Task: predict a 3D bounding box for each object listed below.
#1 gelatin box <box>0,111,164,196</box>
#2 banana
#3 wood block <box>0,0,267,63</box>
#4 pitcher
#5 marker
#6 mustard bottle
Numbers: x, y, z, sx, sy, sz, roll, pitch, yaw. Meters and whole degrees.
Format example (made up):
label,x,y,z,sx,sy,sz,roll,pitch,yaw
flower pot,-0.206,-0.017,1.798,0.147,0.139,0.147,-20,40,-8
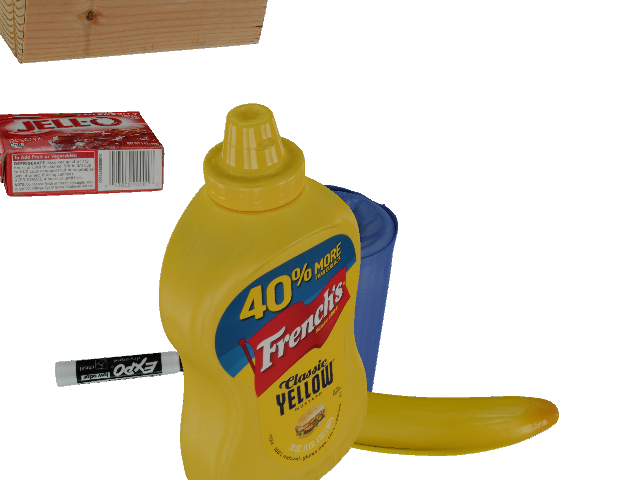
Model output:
label,x,y,z,sx,sy,sz,roll,pitch,yaw
gelatin box,-0.141,-0.052,0.615,0.089,0.030,0.073,-3,23,-20
banana,0.052,0.111,0.697,0.198,0.037,0.069,6,31,20
wood block,-0.150,-0.208,0.851,0.205,0.091,0.090,-11,44,-32
pitcher,-0.003,0.080,1.073,0.149,0.243,0.145,-3,35,-7
marker,-0.139,0.096,0.812,0.121,0.020,0.020,-5,1,-7
mustard bottle,-0.024,0.028,0.469,0.096,0.192,0.058,-28,43,-30
